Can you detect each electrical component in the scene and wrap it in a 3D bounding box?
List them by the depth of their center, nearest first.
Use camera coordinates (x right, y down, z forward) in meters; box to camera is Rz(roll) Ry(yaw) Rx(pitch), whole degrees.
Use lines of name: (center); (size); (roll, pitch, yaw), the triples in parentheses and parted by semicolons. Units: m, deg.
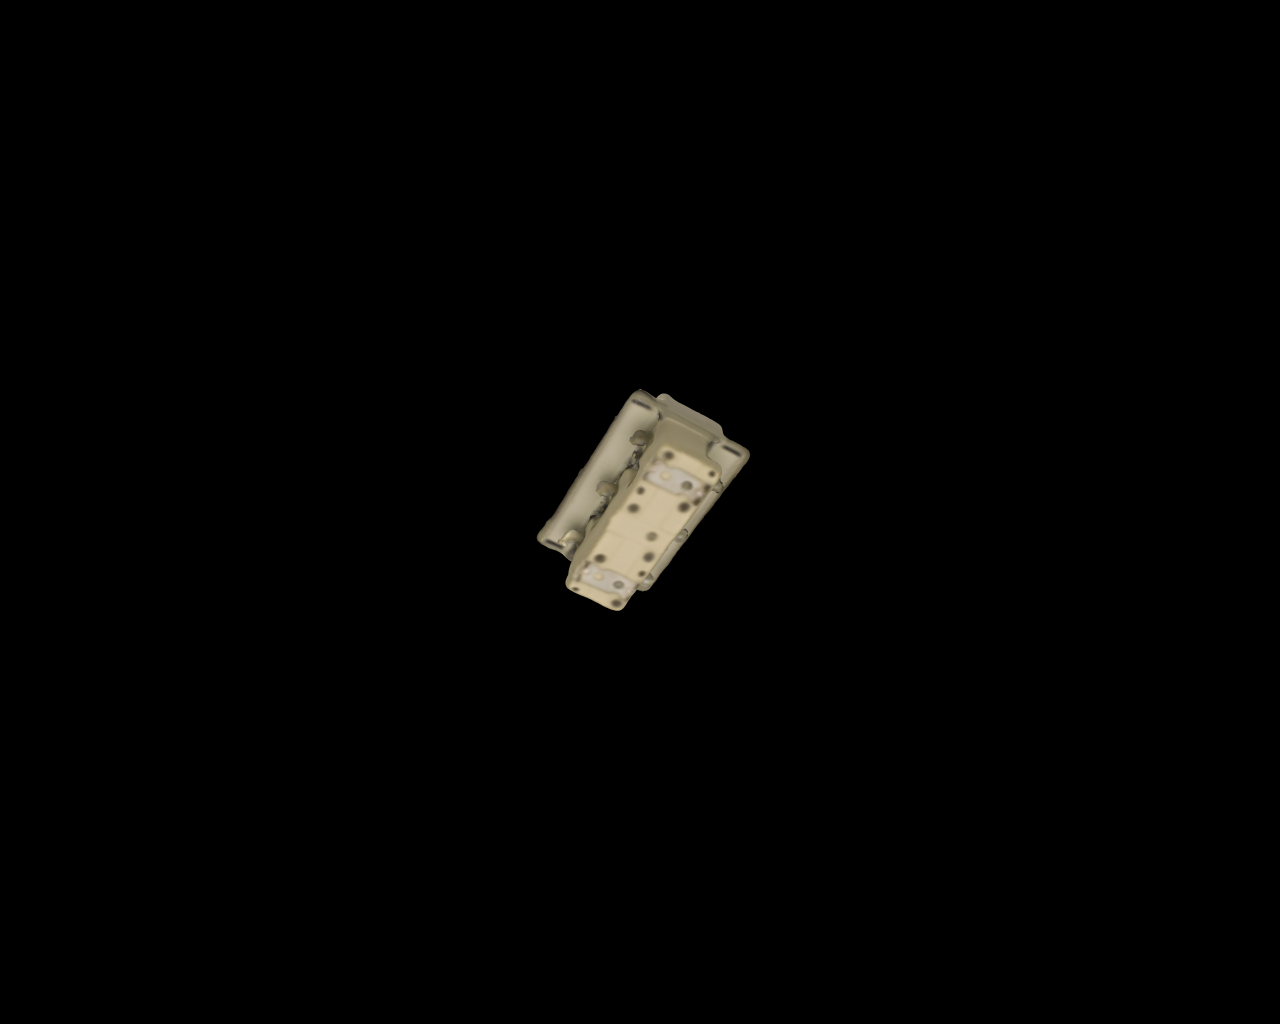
electrical component: (0.001, -0.003, 0.650); (0.079, 0.121, 0.063); (28, 28, -16)
